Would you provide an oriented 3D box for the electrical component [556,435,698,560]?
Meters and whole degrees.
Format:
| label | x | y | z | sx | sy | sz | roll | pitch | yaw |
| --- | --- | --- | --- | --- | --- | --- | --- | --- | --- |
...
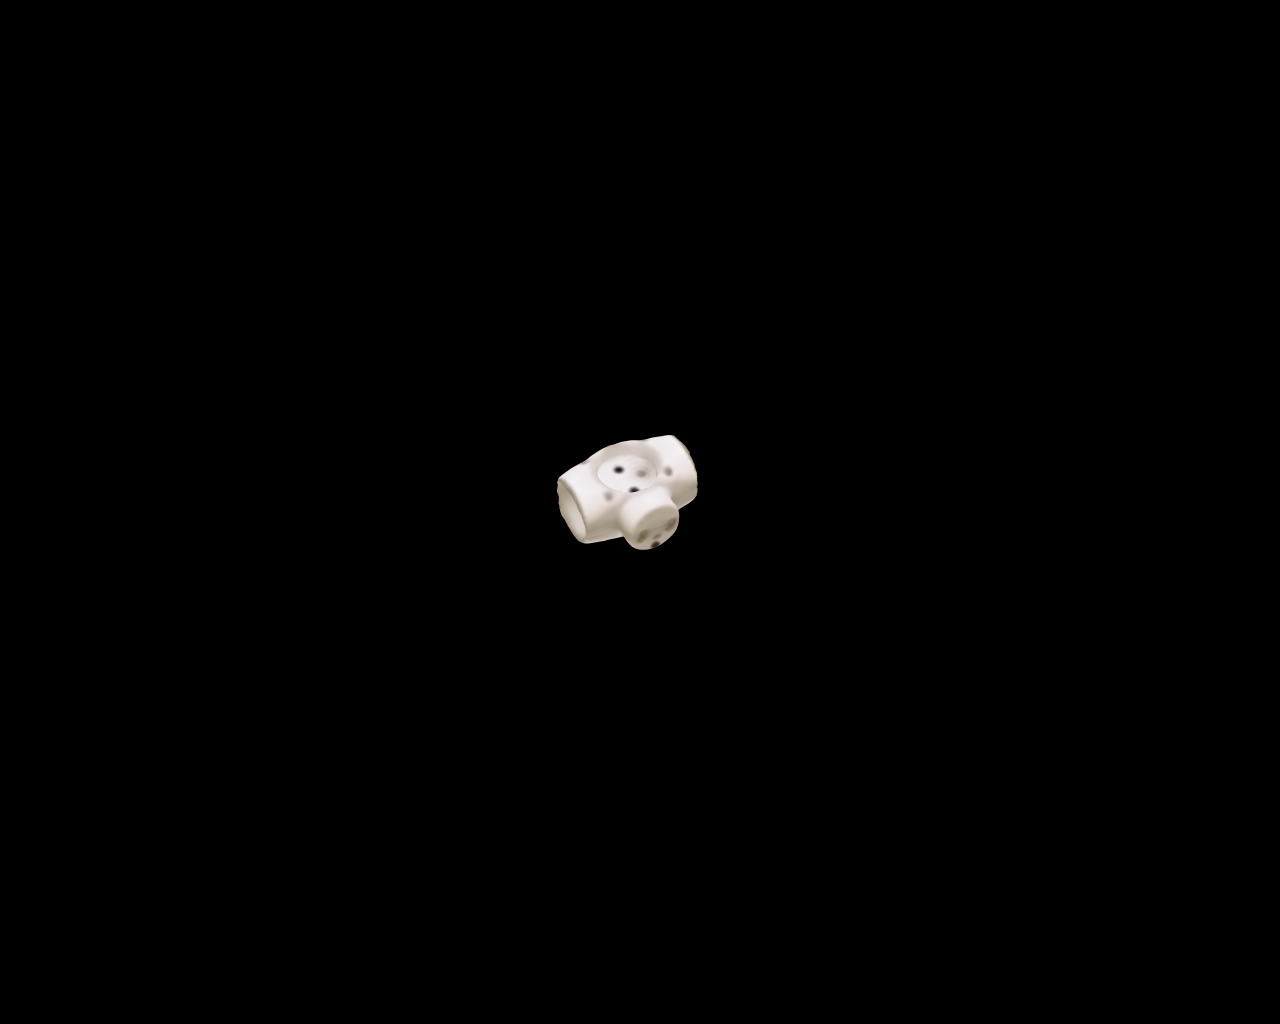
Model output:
| label | x | y | z | sx | sy | sz | roll | pitch | yaw |
| --- | --- | --- | --- | --- | --- | --- | --- | --- | --- |
| electrical component | 0.001 | -0.003 | 0.650 | 0.077 | 0.079 | 0.044 | -22 | -38 | -18 |
